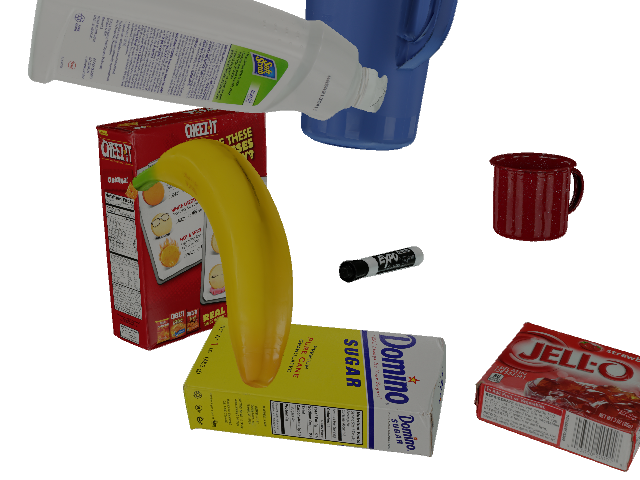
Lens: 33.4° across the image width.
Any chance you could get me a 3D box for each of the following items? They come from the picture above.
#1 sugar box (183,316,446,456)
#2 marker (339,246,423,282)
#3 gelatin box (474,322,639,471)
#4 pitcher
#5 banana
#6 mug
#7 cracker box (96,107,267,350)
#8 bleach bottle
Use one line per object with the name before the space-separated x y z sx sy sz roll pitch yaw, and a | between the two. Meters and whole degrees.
sugar box | -0.001 0.102 0.769 0.176 0.048 0.093 2 30 12
marker | 0.054 0.021 0.955 0.020 0.020 0.120 0 6 36
gelatin box | 0.141 0.084 0.596 0.089 0.030 0.073 17 32 27
pitcher | 0.052 -0.206 0.954 0.145 0.243 0.149 7 14 7
banana | -0.051 -0.005 0.595 0.037 0.070 0.198 14 27 -36
mug | 0.242 -0.050 1.179 0.117 0.081 0.093 -10 19 -28
cracker box | -0.132 -0.018 1.057 0.072 0.214 0.163 13 21 43
bleach bottle | -0.077 -0.133 0.772 0.250 0.068 0.103 14 -37 -12
